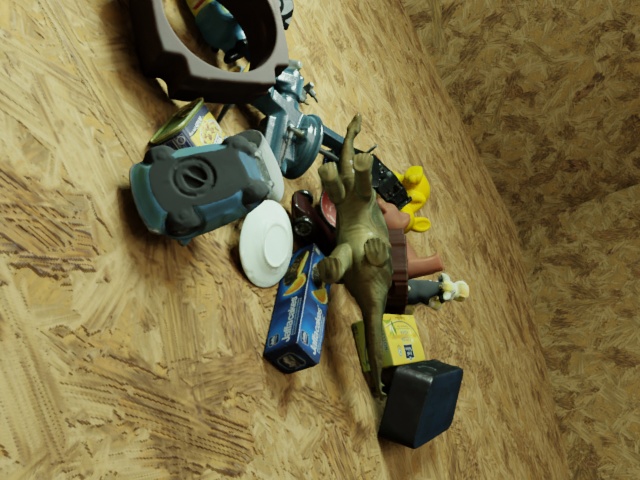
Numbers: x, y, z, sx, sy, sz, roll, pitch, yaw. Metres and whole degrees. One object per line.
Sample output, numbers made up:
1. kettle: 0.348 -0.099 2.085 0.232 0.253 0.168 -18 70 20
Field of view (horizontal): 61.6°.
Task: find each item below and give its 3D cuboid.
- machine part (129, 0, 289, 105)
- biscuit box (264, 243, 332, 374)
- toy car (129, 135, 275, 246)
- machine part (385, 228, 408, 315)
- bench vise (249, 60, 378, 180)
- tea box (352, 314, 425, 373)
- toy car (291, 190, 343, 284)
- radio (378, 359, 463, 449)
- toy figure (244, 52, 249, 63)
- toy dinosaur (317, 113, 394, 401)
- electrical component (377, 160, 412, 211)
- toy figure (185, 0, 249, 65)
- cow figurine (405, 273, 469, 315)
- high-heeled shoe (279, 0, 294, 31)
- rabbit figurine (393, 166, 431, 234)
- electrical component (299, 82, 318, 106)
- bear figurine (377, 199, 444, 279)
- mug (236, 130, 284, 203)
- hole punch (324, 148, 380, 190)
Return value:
1. machine part: -0.155 -0.298 0.756 0.201 0.087 0.201 -8 82 -37
2. biscuit box: -0.028 0.098 0.807 0.059 0.063 0.203 50 31 -31
3. toy car: -0.142 -0.057 0.653 0.109 0.162 0.103 66 -19 13
4. machine part: 0.145 0.065 1.091 0.179 0.056 0.179 -1 91 -85
5. bench vise: -0.025 -0.192 0.946 0.240 0.129 0.223 21 58 -34
6. tea box: 0.136 0.197 1.037 0.169 0.068 0.098 14 58 -60
7. toy car: -0.002 -0.003 0.944 0.202 0.053 0.089 51 26 -39
8. radio: 0.198 0.300 1.012 0.229 0.073 0.131 14 89 -60
9. toy figure: -0.124 -0.368 0.925 0.058 0.064 0.154 147 -80 -79
10. toy dinosaur: 0.072 0.027 0.871 0.198 0.105 0.471 25 63 -71
11. electrical component: 0.149 -0.143 1.285 0.134 0.058 0.115 44 6 -43
12. toy figure: -0.173 -0.378 0.875 0.180 0.082 0.089 58 8 -5
13. cow figurine: 0.236 0.112 1.180 0.098 0.167 0.068 35 46 -51
14. high-heeled shoe: -0.125 -0.443 1.062 0.145 0.086 0.249 87 28 -46
15. rabbit figurine: 0.215 -0.080 1.382 0.162 0.122 0.173 61 38 -36
16. electrical component: -0.045 -0.306 1.100 0.078 0.045 0.102 66 26 -8
17. bear figurine: 0.192 -0.005 1.243 0.120 0.132 0.196 93 -15 -78
18. mug: -0.097 -0.091 0.803 0.107 0.081 0.110 55 25 -43
19. hole punch: 0.056 -0.136 1.140 0.116 0.092 0.142 22 47 -17
